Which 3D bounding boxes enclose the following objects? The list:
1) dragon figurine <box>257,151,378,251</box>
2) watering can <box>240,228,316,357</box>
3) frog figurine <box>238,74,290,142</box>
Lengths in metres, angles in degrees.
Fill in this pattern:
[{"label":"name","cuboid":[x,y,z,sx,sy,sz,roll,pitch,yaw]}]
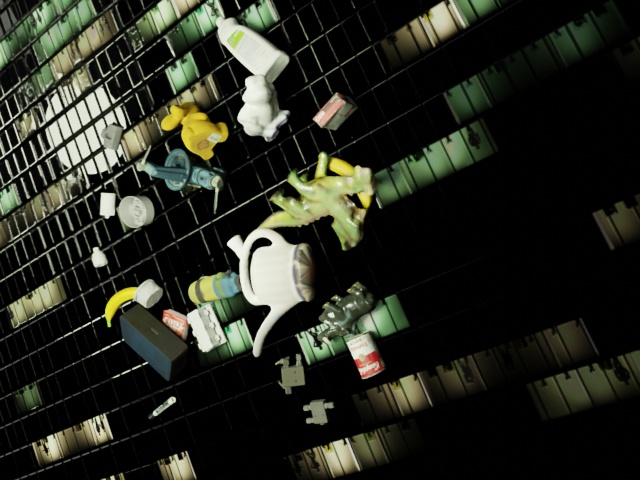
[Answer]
[{"label":"dragon figurine","cuboid":[0.004,-0.067,1.336,0.244,0.402,0.124,46,-141,8]},{"label":"watering can","cuboid":[-0.111,0.137,1.387,0.104,0.223,0.348,0,-97,-65]},{"label":"frog figurine","cuboid":[-0.166,-0.358,1.371,0.124,0.139,0.156,27,158,50]}]
